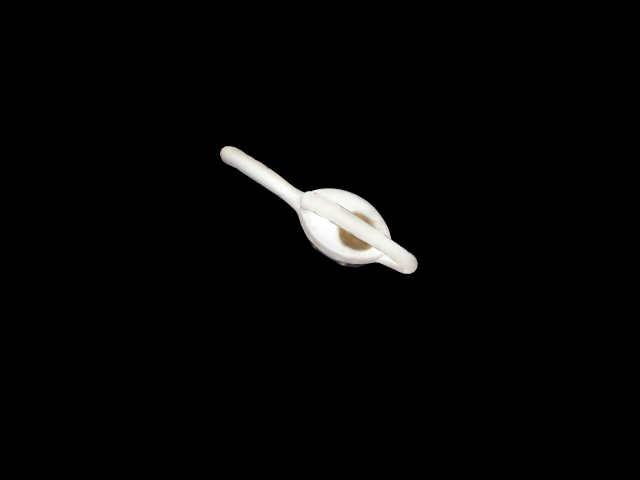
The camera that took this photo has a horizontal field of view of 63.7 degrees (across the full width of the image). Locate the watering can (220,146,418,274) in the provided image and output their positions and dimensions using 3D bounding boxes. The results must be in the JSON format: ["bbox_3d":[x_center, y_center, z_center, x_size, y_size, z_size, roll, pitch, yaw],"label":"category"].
[{"bbox_3d":[0.003,-0.043,0.850,0.348,0.104,0.223,32,-5,4],"label":"watering can"}]
